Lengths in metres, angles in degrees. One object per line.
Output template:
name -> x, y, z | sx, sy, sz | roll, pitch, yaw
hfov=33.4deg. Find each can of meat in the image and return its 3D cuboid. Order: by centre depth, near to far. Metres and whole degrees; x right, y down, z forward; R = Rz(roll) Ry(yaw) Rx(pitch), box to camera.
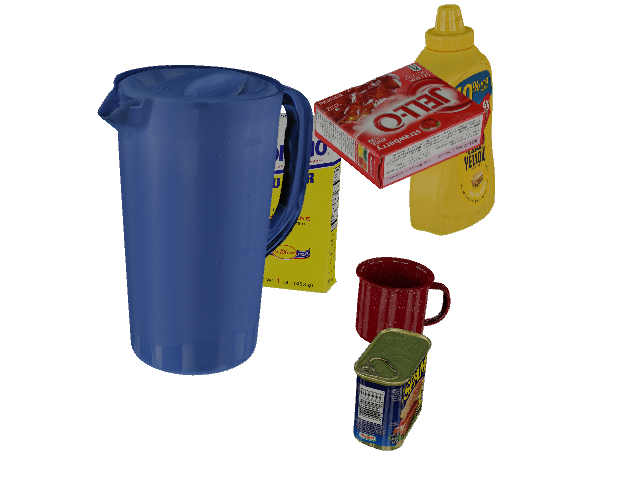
can of meat -> 0.071, 0.150, 1.080 | 0.057, 0.084, 0.102 | 13, 27, 20

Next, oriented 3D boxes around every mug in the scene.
mug -> 0.097, 0.075, 1.273 | 0.117, 0.081, 0.093 | 1, 23, -9

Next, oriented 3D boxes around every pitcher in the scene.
pitcher -> -0.093, -0.019, 0.882 | 0.149, 0.243, 0.145 | 6, 21, 7

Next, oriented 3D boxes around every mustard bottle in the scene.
mustard bottle -> 0.113, -0.108, 0.925 | 0.058, 0.192, 0.096 | 16, 32, 39

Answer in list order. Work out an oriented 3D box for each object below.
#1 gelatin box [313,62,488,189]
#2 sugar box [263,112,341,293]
gelatin box -> 0.052, -0.077, 0.691 | 0.089, 0.030, 0.073 | -25, 46, -25
sugar box -> -0.029, -0.039, 1.086 | 0.093, 0.176, 0.048 | 5, 16, 13
